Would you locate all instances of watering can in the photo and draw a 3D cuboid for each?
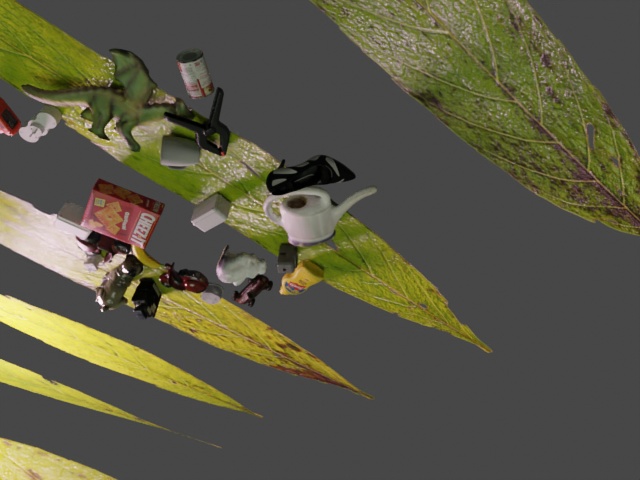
[{"bbox_3d":[0.005,-0.079,1.564,0.347,0.106,0.219,-3,137,8],"label":"watering can"}]

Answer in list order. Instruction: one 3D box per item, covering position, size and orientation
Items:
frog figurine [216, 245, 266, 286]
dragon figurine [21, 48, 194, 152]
[{"bbox_3d":[-0.270,0.100,1.772,0.159,0.125,0.135,21,116,0],"label":"frog figurine"},{"bbox_3d":[-0.529,-0.381,1.327,0.408,0.125,0.239,24,116,-22],"label":"dragon figurine"}]
